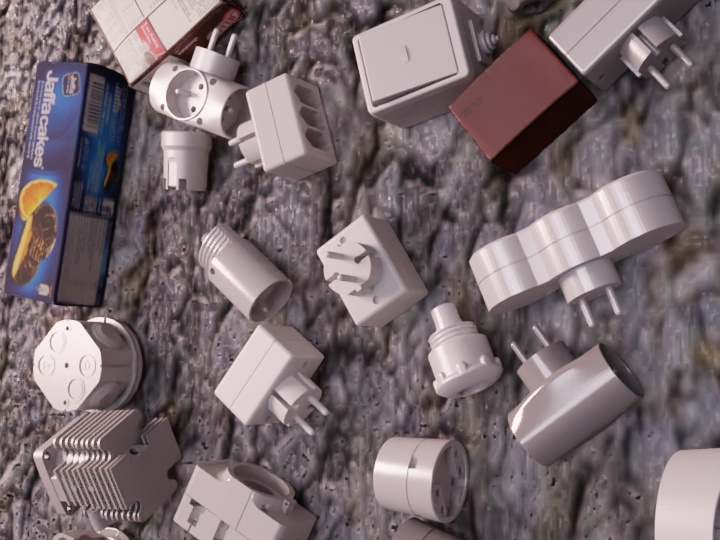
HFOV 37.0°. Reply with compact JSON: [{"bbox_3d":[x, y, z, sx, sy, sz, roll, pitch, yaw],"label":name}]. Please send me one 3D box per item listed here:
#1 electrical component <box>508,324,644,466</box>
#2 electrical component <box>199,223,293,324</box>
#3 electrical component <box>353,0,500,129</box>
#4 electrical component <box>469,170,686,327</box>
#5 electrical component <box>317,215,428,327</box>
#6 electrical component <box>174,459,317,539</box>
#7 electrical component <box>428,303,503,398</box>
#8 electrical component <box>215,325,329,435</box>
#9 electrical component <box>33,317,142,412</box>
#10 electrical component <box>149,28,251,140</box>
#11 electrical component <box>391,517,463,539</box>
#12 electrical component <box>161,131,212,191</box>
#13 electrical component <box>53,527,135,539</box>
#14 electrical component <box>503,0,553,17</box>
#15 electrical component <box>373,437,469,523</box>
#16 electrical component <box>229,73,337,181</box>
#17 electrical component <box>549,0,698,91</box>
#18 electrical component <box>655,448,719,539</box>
[{"bbox_3d":[0.129,0.073,0.697,0.077,0.044,0.079,-42,68,19],"label":"electrical component"},{"bbox_3d":[-0.094,-0.001,0.827,0.081,0.043,0.043,43,106,25],"label":"electrical component"},{"bbox_3d":[0.050,-0.147,0.751,0.096,0.061,0.061,-18,77,26],"label":"electrical component"},{"bbox_3d":[0.144,-0.001,0.691,0.138,0.052,0.073,-27,73,24],"label":"electrical component"},{"bbox_3d":[0.000,0.000,0.756,0.047,0.077,0.065,-37,70,21],"label":"electrical component"},{"bbox_3d":[-0.084,0.181,0.802,0.089,0.050,0.055,28,99,28],"label":"electrical component"},{"bbox_3d":[0.067,0.053,0.734,0.048,0.048,0.062,-29,66,24],"label":"electrical component"},{"bbox_3d":[-0.055,0.089,0.795,0.077,0.047,0.065,41,105,25],"label":"electrical component"},{"bbox_3d":[-0.224,0.079,0.887,0.080,0.051,0.080,-3,84,29],"label":"electrical component"},{"bbox_3d":[-0.119,-0.152,0.854,0.077,0.044,0.079,23,97,28],"label":"electrical component"},{"bbox_3d":[0.017,0.235,0.740,0.074,0.052,0.138,19,95,29],"label":"electrical component"},{"bbox_3d":[-0.140,-0.087,0.863,0.040,0.040,0.046,5,94,29],"label":"electrical component"},{"bbox_3d":[-0.213,0.238,0.864,0.078,0.057,0.058,13,92,29],"label":"electrical component"},{"bbox_3d":[0.110,-0.207,0.738,0.035,0.035,0.061,-22,73,26],"label":"electrical component"},{"bbox_3d":[0.041,0.141,0.735,0.047,0.055,0.055,2,86,32],"label":"electrical component"},{"bbox_3d":[-0.067,-0.101,0.819,0.077,0.047,0.065,-20,76,26],"label":"electrical component"},{"bbox_3d":[0.180,-0.148,0.687,0.083,0.047,0.075,-45,66,18],"label":"electrical component"},{"bbox_3d":[0.211,0.150,0.618,0.064,0.099,0.099,-3,84,35],"label":"electrical component"}]
